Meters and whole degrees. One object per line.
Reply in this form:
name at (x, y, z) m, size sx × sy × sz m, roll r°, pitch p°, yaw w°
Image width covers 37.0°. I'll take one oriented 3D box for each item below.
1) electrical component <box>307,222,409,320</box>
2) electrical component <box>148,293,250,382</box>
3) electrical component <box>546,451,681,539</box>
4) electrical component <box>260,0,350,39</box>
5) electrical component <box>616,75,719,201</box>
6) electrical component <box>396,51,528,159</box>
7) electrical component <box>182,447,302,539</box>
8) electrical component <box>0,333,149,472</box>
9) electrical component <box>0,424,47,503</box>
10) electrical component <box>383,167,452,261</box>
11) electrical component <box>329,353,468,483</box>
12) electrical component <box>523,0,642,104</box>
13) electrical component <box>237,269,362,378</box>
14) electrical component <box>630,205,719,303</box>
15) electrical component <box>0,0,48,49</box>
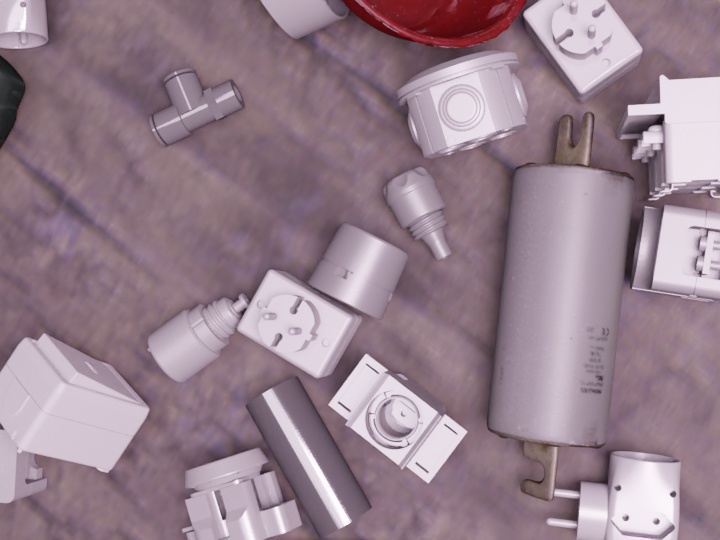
electrical component at (0.000, 0.000, 0.709) m, size 0.055 × 0.055 × 0.047 m, roll 27°, pitch 89°, yaw 11°
electrical component at (-0.108, 0.043, 0.734) m, size 0.078 × 0.040 × 0.040 m, roll -36°, pitch 82°, yaw 8°
electrical component at (0.158, 0.154, 0.678) m, size 0.079 × 0.043 × 0.077 m, roll 5°, pitch 89°, yaw 11°
electrical component at (-0.041, -0.205, 0.704) m, size 0.064 × 0.099 × 0.099 m, roll -27°, pitch 83°, yaw 15°
electrical component at (0.197, -0.076, 0.640) m, size 0.079 × 0.121 × 0.063 m, roll -2°, pitch 90°, yaw 10°
electrical component at (0.067, -0.105, 0.688) m, size 0.080 × 0.080 × 0.051 m, roll -17°, pitch 90°, yaw 10°
electrical component at (-0.084, 0.153, 0.716) m, size 0.078 × 0.058 × 0.057 m, roll -21°, pitch 82°, yaw 23°
electrical component at (-0.190, 0.090, 0.725) m, size 0.062 × 0.096 × 0.061 m, roll 37°, pitch 95°, yaw 39°
electrical component at (-0.273, 0.132, 0.754) m, size 0.089 × 0.056 × 0.050 m, roll 2°, pitch 88°, yaw 11°
electrical component at (0.042, -0.035, 0.712) m, size 0.035 × 0.035 × 0.061 m, roll -28°, pitch 85°, yaw 9°
electrical component at (0.026, 0.094, 0.695) m, size 0.081 × 0.064 × 0.042 m, roll 38°, pitch 94°, yaw 10°
electrical component at (0.140, -0.150, 0.676) m, size 0.047 × 0.077 × 0.065 m, roll -35°, pitch 82°, yaw 8°
electrical component at (-0.044, 0.035, 0.704) m, size 0.066 × 0.077 × 0.047 m, roll 30°, pitch 93°, yaw 10°
electrical component at (0.197, -0.009, 0.653) m, size 0.056 × 0.089 × 0.050 m, roll 9°, pitch 89°, yaw 11°
electrical component at (-0.266, -0.199, 0.772) m, size 0.079 × 0.043 × 0.077 m, roll -6°, pitch 87°, yaw 10°
